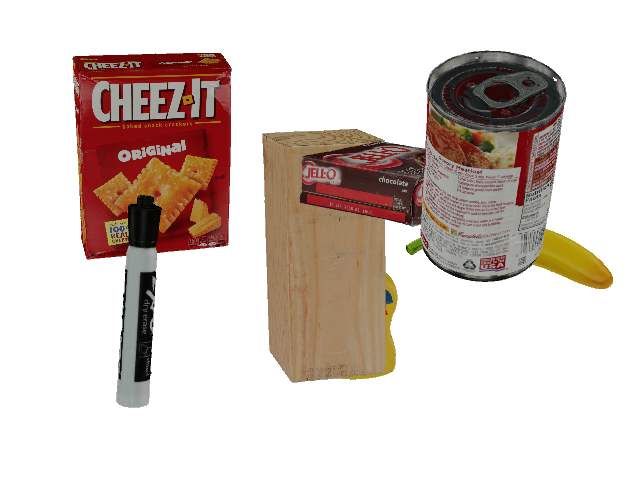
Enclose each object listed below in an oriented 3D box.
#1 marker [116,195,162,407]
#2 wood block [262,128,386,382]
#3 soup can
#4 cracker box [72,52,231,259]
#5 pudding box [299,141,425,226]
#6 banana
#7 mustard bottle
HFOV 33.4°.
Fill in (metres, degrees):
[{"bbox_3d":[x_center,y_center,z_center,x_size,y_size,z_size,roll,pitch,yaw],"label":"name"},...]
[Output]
[{"bbox_3d":[-0.103,0.035,0.606,0.020,0.121,0.020,5,10,-1],"label":"marker"},{"bbox_3d":[0.004,0.010,0.946,0.090,0.206,0.091,-4,13,-14],"label":"wood block"},{"bbox_3d":[0.087,-0.037,0.554,0.068,0.102,0.068,-1,42,1],"label":"soup can"},{"bbox_3d":[-0.183,-0.092,1.170,0.164,0.214,0.072,-5,26,-17],"label":"cracker box"},{"bbox_3d":[0.052,-0.042,0.748,0.090,0.039,0.113,14,15,29],"label":"pudding box"},{"bbox_3d":[0.187,0.010,1.037,0.198,0.037,0.069,8,47,20],"label":"banana"},{"bbox_3d":[0.055,0.091,1.436,0.096,0.192,0.058,-3,21,-8],"label":"mustard bottle"}]
